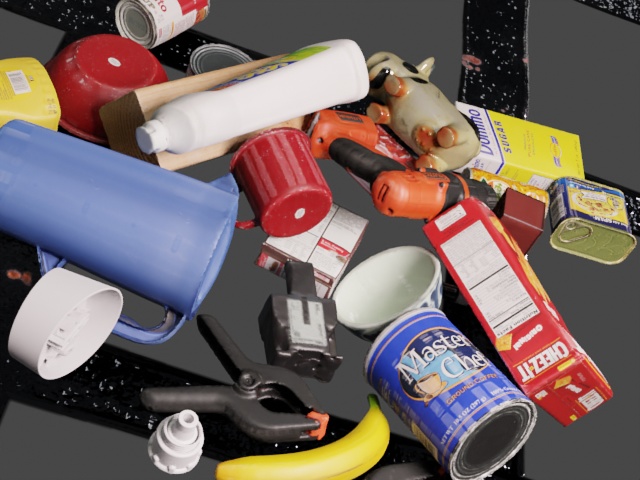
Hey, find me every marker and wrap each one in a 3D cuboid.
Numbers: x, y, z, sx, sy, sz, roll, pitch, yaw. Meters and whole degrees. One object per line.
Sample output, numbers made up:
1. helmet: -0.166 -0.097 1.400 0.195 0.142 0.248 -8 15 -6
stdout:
1. marker: 0.109 0.048 1.181 0.121 0.020 0.020 17 46 -10

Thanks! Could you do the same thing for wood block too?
1. wood block: -0.122 -0.134 1.167 0.205 0.091 0.090 -21 96 -36

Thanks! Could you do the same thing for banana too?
1. banana: -0.001 0.201 0.989 0.197 0.037 0.070 -16 34 -37

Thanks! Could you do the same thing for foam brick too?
1. foam brick: 0.222 -0.012 1.245 0.051 0.078 0.053 22 44 -4

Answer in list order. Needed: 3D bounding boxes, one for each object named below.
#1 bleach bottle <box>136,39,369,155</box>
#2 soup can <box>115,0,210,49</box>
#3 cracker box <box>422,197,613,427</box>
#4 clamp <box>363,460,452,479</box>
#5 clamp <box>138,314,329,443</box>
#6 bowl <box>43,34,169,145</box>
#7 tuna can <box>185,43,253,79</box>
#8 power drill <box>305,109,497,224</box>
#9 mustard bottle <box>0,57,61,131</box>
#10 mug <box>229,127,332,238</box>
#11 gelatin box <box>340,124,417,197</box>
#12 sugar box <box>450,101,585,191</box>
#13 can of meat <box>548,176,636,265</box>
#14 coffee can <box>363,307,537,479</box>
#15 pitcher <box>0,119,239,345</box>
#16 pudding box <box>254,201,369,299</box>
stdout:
1. bleach bottle: -0.072 -0.139 1.082 0.250 0.103 0.068 -27 109 -37
2. soup can: -0.192 -0.281 1.302 0.068 0.069 0.102 39 48 12
3. cracker box: 0.208 0.074 1.107 0.164 0.072 0.214 37 20 -58
4. clamp: 0.063 0.271 0.951 0.209 0.036 0.165 -25 64 -41
5. clamp: -0.078 0.145 0.985 0.172 0.039 0.120 28 54 21
6. bowl: -0.235 -0.182 1.205 0.162 0.055 0.162 12 47 -13
7. tuna can: -0.118 -0.195 1.284 0.086 0.034 0.086 12 47 -14
8. power drill: 0.084 -0.079 1.168 0.184 0.057 0.188 3 25 -47
9. mustard bottle: -0.374 -0.140 1.103 0.191 0.058 0.096 -11 58 -32
10. mug: -0.048 -0.052 1.110 0.117 0.093 0.081 -26 58 1
11. gelatin box: 0.071 -0.092 1.280 0.073 0.030 0.089 -29 66 -39
12. sugar box: 0.248 -0.113 1.367 0.176 0.048 0.093 15 48 -13
13. can of meat: 0.333 -0.027 1.321 0.102 0.058 0.084 16 45 -11
14. coffee can: 0.122 0.146 1.019 0.102 0.103 0.140 -13 42 -32
15. pitcher: -0.209 -0.016 1.031 0.243 0.145 0.149 22 33 0
16. pudding box: -0.007 0.001 1.157 0.090 0.039 0.113 27 43 4
